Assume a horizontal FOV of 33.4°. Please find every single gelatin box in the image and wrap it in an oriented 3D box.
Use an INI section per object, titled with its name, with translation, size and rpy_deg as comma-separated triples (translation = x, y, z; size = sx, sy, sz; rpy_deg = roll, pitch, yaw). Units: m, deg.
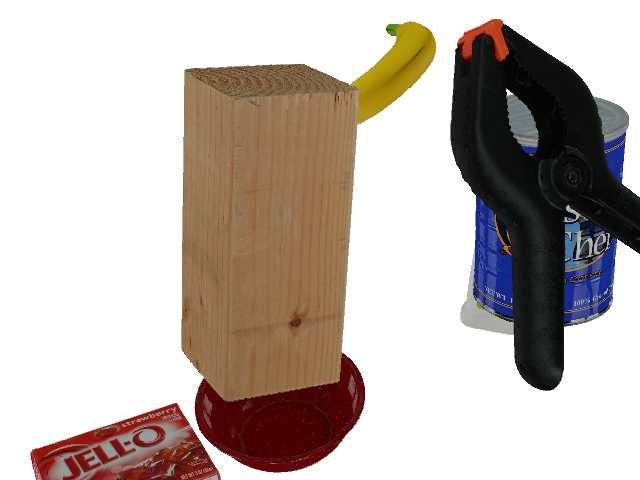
[gelatin box]
translation = -0.107, 0.130, 0.586
size = 0.089, 0.030, 0.073
rpy_deg = -15, 29, -20

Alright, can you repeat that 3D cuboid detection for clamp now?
[clamp]
translation = 0.105, -0.018, 0.507
size = 0.120, 0.171, 0.039
rpy_deg = -41, 9, -27

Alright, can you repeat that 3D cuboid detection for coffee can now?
[coffee can]
translation = 0.161, -0.024, 0.761
size = 0.103, 0.140, 0.103
rpy_deg = -2, 25, 1

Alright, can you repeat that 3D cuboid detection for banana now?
[banana]
translation = 0.057, -0.147, 0.943
size = 0.070, 0.037, 0.197
rpy_deg = -17, 25, 39

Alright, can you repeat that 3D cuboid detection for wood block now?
[wood block]
translation = -0.038, -0.008, 0.722
size = 0.090, 0.206, 0.090
rpy_deg = -7, 22, -26

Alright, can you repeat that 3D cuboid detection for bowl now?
[bowl]
translation = -0.036, 0.166, 1.014
size = 0.162, 0.055, 0.162
rpy_deg = -5, 37, 3

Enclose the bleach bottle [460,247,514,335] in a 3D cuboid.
[bleach bottle]
translation = 0.214, -0.026, 1.146
size = 0.103, 0.251, 0.068
rpy_deg = 9, 18, 16
